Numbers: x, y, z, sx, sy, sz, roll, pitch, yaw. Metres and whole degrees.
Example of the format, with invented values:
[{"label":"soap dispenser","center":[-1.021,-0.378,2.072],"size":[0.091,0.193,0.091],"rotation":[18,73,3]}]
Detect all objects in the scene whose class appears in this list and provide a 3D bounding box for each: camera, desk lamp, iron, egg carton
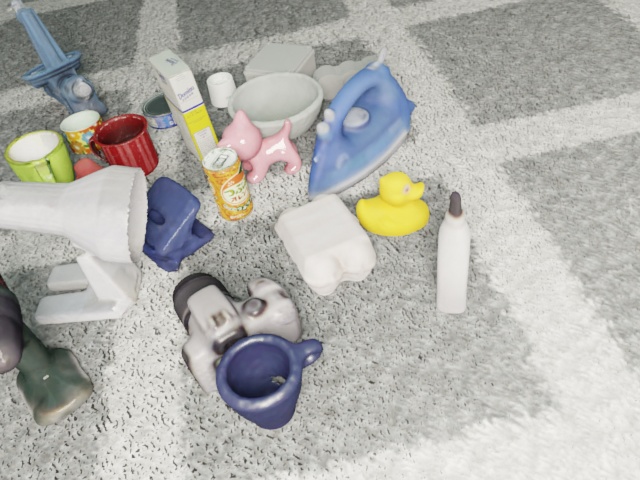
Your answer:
[{"label":"camera","center":[-0.115,0.087,0.700],"size":[0.143,0.101,0.136],"rotation":[-30,49,-18]},{"label":"desk lamp","center":[-0.301,0.005,0.732],"size":[0.203,0.214,0.118],"rotation":[-7,46,4]},{"label":"iron","center":[0.050,-0.187,0.903],"size":[0.118,0.142,0.259],"rotation":[21,54,27]},{"label":"egg carton","center":[0.007,0.003,0.780],"size":[0.107,0.069,0.150],"rotation":[-24,47,-12]}]

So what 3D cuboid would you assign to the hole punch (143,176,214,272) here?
[{"label":"hole punch","center":[-0.224,-0.024,0.832],"size":[0.108,0.091,0.101],"rotation":[31,59,33]}]

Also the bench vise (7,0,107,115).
[{"label":"bench vise","center":[-0.496,-0.345,1.097],"size":[0.206,0.220,0.122],"rotation":[17,52,25]}]

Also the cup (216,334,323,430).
[{"label":"cup","center":[-0.046,0.157,0.624],"size":[0.118,0.095,0.091],"rotation":[-25,48,-14]}]

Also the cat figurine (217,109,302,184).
[{"label":"cat figurine","center":[-0.100,-0.156,0.917],"size":[0.128,0.118,0.067],"rotation":[-17,46,-6]}]

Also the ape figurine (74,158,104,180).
[{"label":"ape figurine","center":[-0.363,-0.094,0.923],"size":[0.076,0.092,0.078],"rotation":[11,49,20]}]

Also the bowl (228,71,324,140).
[{"label":"bowl","center":[-0.073,-0.221,1.005],"size":[0.167,0.075,0.167],"rotation":[-5,46,5]}]

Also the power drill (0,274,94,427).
[{"label":"power drill","center":[-0.339,0.115,0.637],"size":[0.076,0.209,0.228],"rotation":[-37,51,-23]}]

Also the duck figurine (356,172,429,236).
[{"label":"duck figurine","center":[0.102,-0.058,0.810],"size":[0.104,0.086,0.077],"rotation":[-3,46,8]}]

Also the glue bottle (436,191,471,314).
[{"label":"glue bottle","center":[0.158,0.008,0.675],"size":[0.037,0.173,0.078],"rotation":[2,47,12]}]
